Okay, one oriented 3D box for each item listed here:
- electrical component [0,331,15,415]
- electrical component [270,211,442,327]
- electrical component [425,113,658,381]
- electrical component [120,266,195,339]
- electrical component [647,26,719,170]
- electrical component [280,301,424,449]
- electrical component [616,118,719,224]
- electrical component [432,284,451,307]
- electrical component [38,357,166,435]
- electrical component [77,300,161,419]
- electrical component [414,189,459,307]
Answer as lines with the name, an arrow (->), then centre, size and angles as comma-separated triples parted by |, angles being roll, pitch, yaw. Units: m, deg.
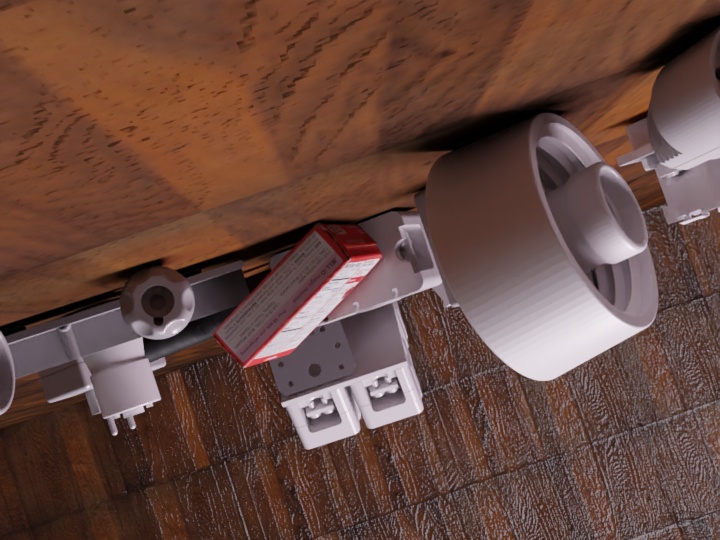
electrical component -> -0.185, 0.047, 0.466 | 0.055, 0.048, 0.066 | -11, 178, 7
electrical component -> 0.000, 0.000, 0.668 | 0.089, 0.050, 0.056 | -20, 177, 19
electrical component -> 0.084, -0.014, 0.452 | 0.060, 0.108, 0.108 | -28, 172, 32
electrical component -> -0.100, 0.017, 0.532 | 0.035, 0.035, 0.061 | -18, 179, -12
electrical component -> 0.135, -0.065, 0.407 | 0.043, 0.043, 0.081 | -18, 177, -9
electrical component -> -0.012, 0.071, 0.946 | 0.105, 0.060, 0.186 | -19, -153, 4
electrical component -> 0.189, -0.061, 0.603 | 0.081, 0.063, 0.042 | -16, 175, -39
electrical component -> 0.087, -0.008, 0.897 | 0.063, 0.078, 0.121 | -41, 173, 9
electrical component -> -0.188, 0.085, 0.804 | 0.047, 0.075, 0.083 | -21, 176, 34
electrical component -> -0.141, 0.053, 0.624 | 0.044, 0.065, 0.044 | -19, 177, -1
electrical component -> 0.075, -0.023, 0.564 | 0.047, 0.065, 0.077 | -17, 176, -30
